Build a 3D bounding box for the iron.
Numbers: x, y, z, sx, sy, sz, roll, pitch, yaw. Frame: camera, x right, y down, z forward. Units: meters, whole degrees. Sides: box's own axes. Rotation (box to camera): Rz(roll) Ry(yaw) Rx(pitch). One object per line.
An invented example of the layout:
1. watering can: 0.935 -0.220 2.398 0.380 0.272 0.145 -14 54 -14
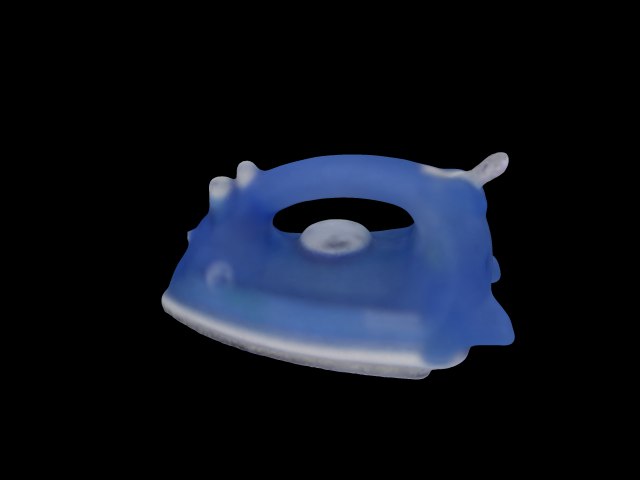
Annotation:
1. iron: 0.004 0.001 0.400 0.258 0.141 0.118 4 28 7
